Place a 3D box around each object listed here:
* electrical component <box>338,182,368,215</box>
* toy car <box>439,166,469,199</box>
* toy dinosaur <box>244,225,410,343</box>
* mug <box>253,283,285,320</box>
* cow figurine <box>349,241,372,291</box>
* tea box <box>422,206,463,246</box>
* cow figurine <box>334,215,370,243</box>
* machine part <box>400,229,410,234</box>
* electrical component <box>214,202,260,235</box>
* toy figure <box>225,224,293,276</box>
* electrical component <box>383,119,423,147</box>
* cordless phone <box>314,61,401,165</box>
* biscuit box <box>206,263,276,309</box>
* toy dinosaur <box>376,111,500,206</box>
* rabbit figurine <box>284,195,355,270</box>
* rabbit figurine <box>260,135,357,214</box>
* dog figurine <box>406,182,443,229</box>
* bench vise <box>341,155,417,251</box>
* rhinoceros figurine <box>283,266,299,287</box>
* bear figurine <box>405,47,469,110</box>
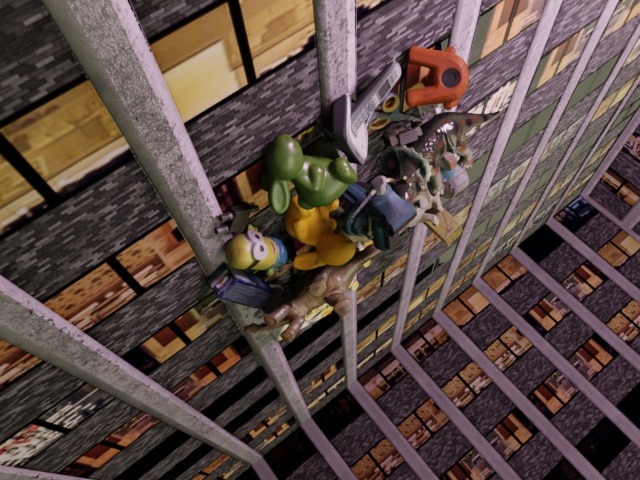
[{"bbox_3d":[0.108,-0.084,1.278,0.134,0.115,0.058,-3,138,-54],"label":"electrical component"},{"bbox_3d":[0.378,-0.172,1.566,0.109,0.103,0.161,-32,153,-20],"label":"toy car"},{"bbox_3d":[0.015,0.098,1.255,0.471,0.105,0.199,-30,-160,15],"label":"toy dinosaur"},{"bbox_3d":[-0.121,0.171,1.405,0.109,0.081,0.107,-47,165,-2],"label":"mug"},{"bbox_3d":[0.090,0.053,1.535,0.068,0.098,0.167,22,95,-58],"label":"cow figurine"},{"bbox_3d":[0.338,-0.068,1.594,0.068,0.170,0.098,-45,155,4],"label":"tea box"},{"bbox_3d":[0.083,-0.025,1.387,0.127,0.086,0.195,-56,155,20],"label":"cow figurine"},{"bbox_3d":[0.198,-0.081,1.421,0.084,0.138,0.039,-25,-173,-41],"label":"machine part"},{"bbox_3d":[-0.161,-0.041,1.050,0.094,0.021,0.063,-22,150,-41],"label":"electrical component"},{"bbox_3d":[-0.128,0.031,1.155,0.089,0.082,0.180,-49,158,10],"label":"toy figure"},{"bbox_3d":[0.183,-0.238,1.195,0.102,0.078,0.045,-21,113,-21],"label":"electrical component"},{"bbox_3d":[0.092,-0.246,1.024,0.184,0.089,0.146,-48,156,2],"label":"cordless phone"},{"bbox_3d":[-0.177,0.110,1.237,0.063,0.059,0.202,-45,156,4],"label":"biscuit box"},{"bbox_3d":[0.284,-0.231,1.309,0.405,0.131,0.192,-50,143,-8],"label":"toy dinosaur"},{"bbox_3d":[-0.002,-0.004,1.175,0.122,0.173,0.162,-11,138,-57],"label":"rabbit figurine"},{"bbox_3d":[-0.045,-0.133,1.004,0.159,0.121,0.170,-42,139,18],"label":"rabbit figurine"},{"bbox_3d":[0.238,-0.087,1.540,0.191,0.121,0.172,-21,-155,37],"label":"dog figurine"},{"bbox_3d":[0.084,-0.079,1.096,0.129,0.241,0.223,-47,151,-4],"label":"bench vise"},{"bbox_3d":[-0.023,0.090,1.422,0.112,0.073,0.190,-21,150,-43],"label":"rhinoceros figurine"},{"bbox_3d":[0.242,-0.330,1.104,0.196,0.132,0.120,-62,154,-73],"label":"bear figurine"}]
